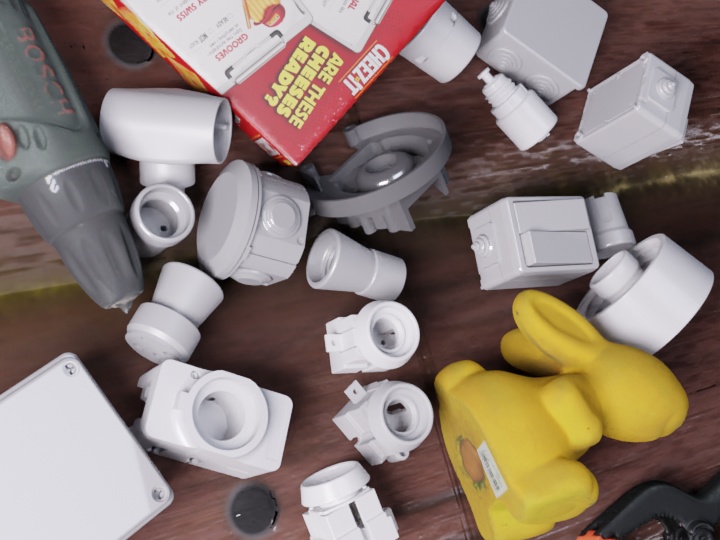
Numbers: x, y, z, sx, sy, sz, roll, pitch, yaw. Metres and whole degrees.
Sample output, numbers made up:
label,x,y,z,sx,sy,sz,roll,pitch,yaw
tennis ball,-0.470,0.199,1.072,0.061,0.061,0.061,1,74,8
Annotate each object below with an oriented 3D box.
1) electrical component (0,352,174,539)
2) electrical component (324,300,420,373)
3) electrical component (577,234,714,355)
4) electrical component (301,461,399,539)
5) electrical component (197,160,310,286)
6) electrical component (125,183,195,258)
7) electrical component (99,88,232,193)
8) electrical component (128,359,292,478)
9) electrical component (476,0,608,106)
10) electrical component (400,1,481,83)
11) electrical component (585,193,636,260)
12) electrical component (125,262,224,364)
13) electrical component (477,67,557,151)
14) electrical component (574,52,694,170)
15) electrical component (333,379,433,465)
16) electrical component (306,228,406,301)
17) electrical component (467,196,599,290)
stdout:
label,x,y,z,sx,sy,sz,roll,pitch,yaw
electrical component,-0.184,0.123,0.620,0.109,0.056,0.108,-37,94,-33
electrical component,0.010,0.048,0.752,0.066,0.055,0.048,1,74,-29
electrical component,0.217,0.019,0.850,0.060,0.108,0.108,43,59,-4
electrical component,-0.010,0.160,0.712,0.066,0.048,0.055,-23,94,-33
electrical component,-0.073,-0.029,0.718,0.051,0.080,0.080,15,67,-29
electrical component,-0.134,-0.031,0.703,0.040,0.046,0.040,9,70,-27
electrical component,-0.128,-0.078,0.715,0.077,0.044,0.079,6,111,9
electrical component,-0.094,0.095,0.680,0.089,0.056,0.050,21,65,-22
electrical component,0.154,-0.200,0.915,0.100,0.048,0.099,31,62,-17
electrical component,0.063,-0.182,0.857,0.047,0.055,0.055,35,61,-20
electrical component,0.205,-0.037,0.898,0.040,0.040,0.046,-4,71,-30
electrical component,-0.120,0.029,0.693,0.045,0.045,0.055,35,61,-15
electrical component,0.127,-0.134,0.885,0.078,0.040,0.040,46,59,-9
electrical component,0.240,-0.134,0.914,0.061,0.096,0.061,29,63,-19
electrical component,0.019,0.103,0.740,0.066,0.055,0.048,50,58,-6
electrical component,0.000,0.000,0.772,0.065,0.044,0.044,18,67,-29
electrical component,0.132,-0.022,0.840,0.096,0.061,0.061,-3,76,-30
